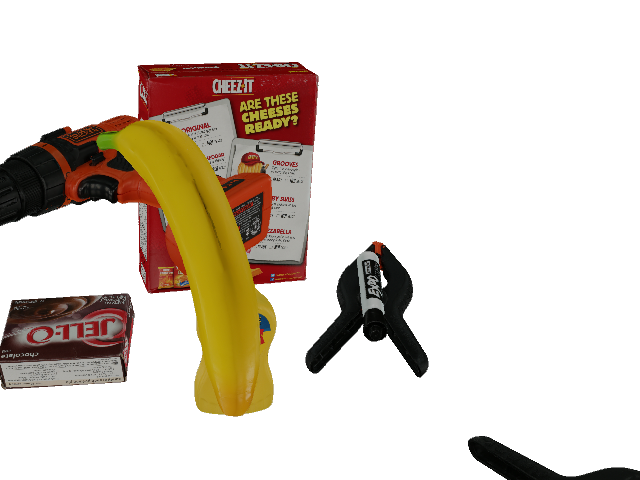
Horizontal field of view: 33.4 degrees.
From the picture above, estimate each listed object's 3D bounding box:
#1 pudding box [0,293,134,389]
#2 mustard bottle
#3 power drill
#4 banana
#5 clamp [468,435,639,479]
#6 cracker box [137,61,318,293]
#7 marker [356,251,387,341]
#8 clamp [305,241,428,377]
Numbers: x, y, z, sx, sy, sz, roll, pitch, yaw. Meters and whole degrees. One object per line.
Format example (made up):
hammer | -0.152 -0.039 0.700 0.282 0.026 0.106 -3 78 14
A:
pudding box | -0.229 0.091 0.969 0.113 0.039 0.090 -5 33 -2
mustard bottle | -0.102 0.114 1.290 0.096 0.192 0.058 0 19 -12
power drill | -0.145 -0.033 0.792 0.188 0.057 0.184 22 34 26
banana | -0.072 0.002 0.621 0.037 0.198 0.070 -14 -20 -33
clamp | 0.202 0.229 0.862 0.210 0.036 0.164 2 36 24
cracker box | -0.094 -0.063 1.040 0.164 0.214 0.072 -4 22 -19
marker | 0.041 0.044 0.854 0.020 0.020 0.121 0 27 -1
clamp | 0.062 0.073 1.090 0.120 0.171 0.039 11 -39 11
